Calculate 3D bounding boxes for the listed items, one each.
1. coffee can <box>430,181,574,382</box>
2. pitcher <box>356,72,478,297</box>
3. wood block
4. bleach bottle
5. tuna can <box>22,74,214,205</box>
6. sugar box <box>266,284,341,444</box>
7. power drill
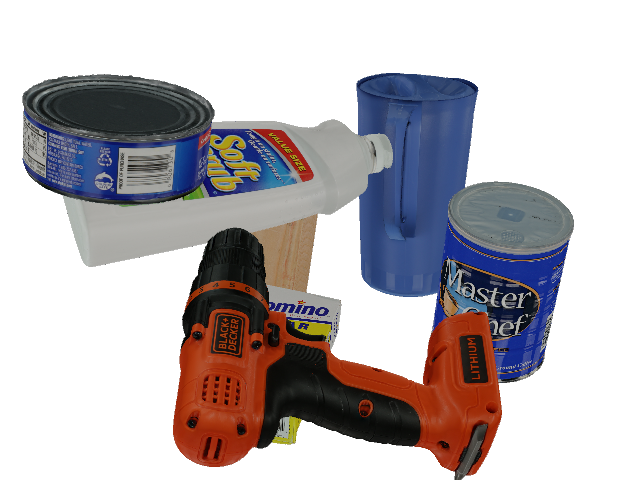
[{"bbox_3d":[0.152,0.035,0.910,0.103,0.140,0.103,2,34,-2],"label":"coffee can"},{"bbox_3d":[0.100,-0.060,1.201,0.149,0.243,0.145,-11,24,-28],"label":"pitcher"},{"bbox_3d":[-0.067,0.045,1.449,0.090,0.206,0.090,13,22,10],"label":"wood block"},{"bbox_3d":[-0.067,-0.053,0.815,0.250,0.102,0.068,-13,-30,-19],"label":"bleach bottle"},{"bbox_3d":[-0.093,-0.047,0.490,0.086,0.034,0.086,7,25,-3],"label":"tuna can"},{"bbox_3d":[-0.045,0.104,0.951,0.093,0.048,0.176,11,33,9],"label":"sugar box"},{"bbox_3d":[0.008,0.067,0.646,0.187,0.057,0.184,9,39,-5],"label":"power drill"}]
